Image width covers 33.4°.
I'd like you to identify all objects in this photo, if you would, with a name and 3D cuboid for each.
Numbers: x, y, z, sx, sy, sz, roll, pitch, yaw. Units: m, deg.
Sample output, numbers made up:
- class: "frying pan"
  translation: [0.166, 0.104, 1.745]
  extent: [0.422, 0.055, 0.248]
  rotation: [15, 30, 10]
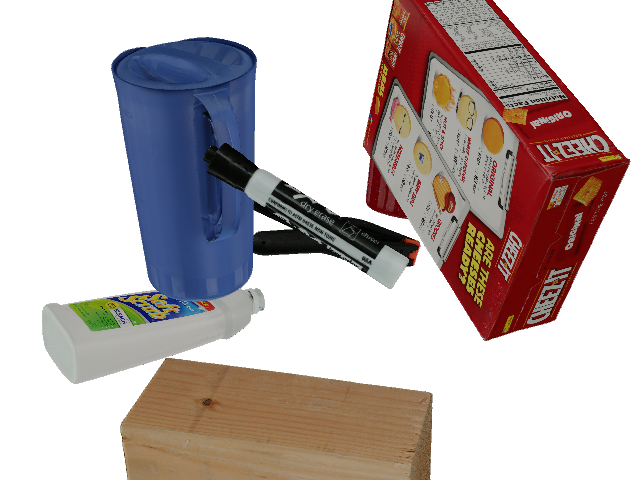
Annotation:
- class: "bleach bottle"
  translation: [-0.183, 0.091, 1.227]
  extent: [0.250, 0.068, 0.103]
  rotation: [-13, 33, -31]
- class: "cracker box"
  translation: [0.114, -0.064, 0.767]
  extent: [0.072, 0.214, 0.164]
  rotation: [-13, -39, -21]
- class: "marker"
  translation: [-0.009, -0.014, 0.560]
  extent: [0.121, 0.020, 0.020]
  rotation: [32, 3, 5]
- class: "pitcher"
  translation: [-0.119, -0.061, 1.027]
  extent: [0.145, 0.243, 0.149]
  rotation: [8, 32, 15]
- class: "clamp"
  translation: [0.010, -0.003, 1.192]
  extent: [0.210, 0.036, 0.164]
  rotation: [15, 20, -5]
- class: "wood block"
  translation: [-0.028, 0.156, 0.775]
  extent: [0.206, 0.090, 0.090]
  rotation: [6, 30, 14]
- class: "mug"
  translation: [0.099, -0.065, 1.002]
  extent: [0.117, 0.081, 0.093]
  rotation: [10, 15, 13]
